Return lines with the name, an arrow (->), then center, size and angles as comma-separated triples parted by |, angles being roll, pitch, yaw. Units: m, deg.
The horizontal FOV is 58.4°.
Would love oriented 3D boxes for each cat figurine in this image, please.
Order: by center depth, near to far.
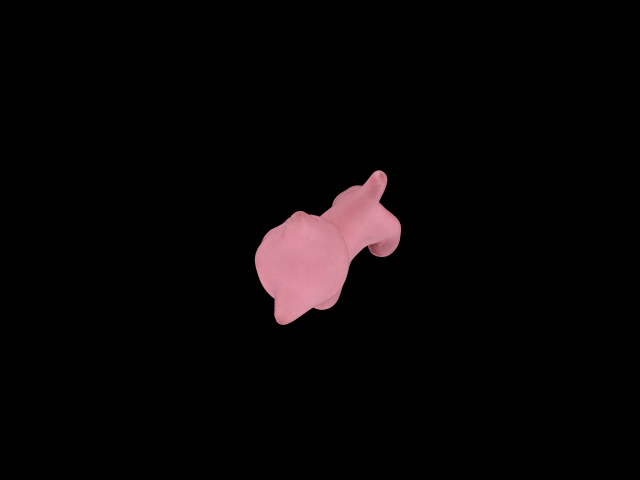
cat figurine -> 0.004, 0.001, 0.400 | 0.067, 0.118, 0.128 | 43, 78, 12
